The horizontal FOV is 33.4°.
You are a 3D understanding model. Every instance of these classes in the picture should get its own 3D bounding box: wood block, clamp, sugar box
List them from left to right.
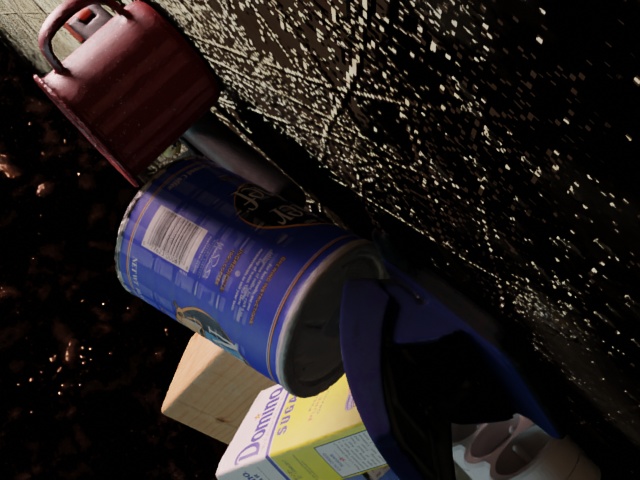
[{"bbox_3d":[-0.099,-0.088,0.776,0.210,0.036,0.165,43,173,-4],"label":"clamp"},{"bbox_3d":[-0.065,0.111,0.977,0.090,0.090,0.206,27,148,-11],"label":"wood block"},{"bbox_3d":[0.008,0.127,0.754,0.177,0.093,0.048,-26,112,39],"label":"sugar box"}]

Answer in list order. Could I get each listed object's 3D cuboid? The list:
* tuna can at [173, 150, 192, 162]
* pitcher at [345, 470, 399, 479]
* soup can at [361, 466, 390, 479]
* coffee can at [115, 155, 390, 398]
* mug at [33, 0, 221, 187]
[{"bbox_3d":[-0.088,-0.040,0.892,0.086,0.034,0.086,50,-169,-14],"label":"tuna can"},{"bbox_3d":[0.079,0.221,0.966,0.243,0.149,0.144,36,-167,21],"label":"pitcher"},{"bbox_3d":[0.056,0.145,0.894,0.068,0.102,0.068,46,174,6],"label":"soup can"},{"bbox_3d":[-0.042,0.020,0.663,0.140,0.102,0.102,28,165,29],"label":"coffee can"},{"bbox_3d":[-0.122,-0.101,0.659,0.117,0.081,0.093,51,172,-36],"label":"mug"}]
